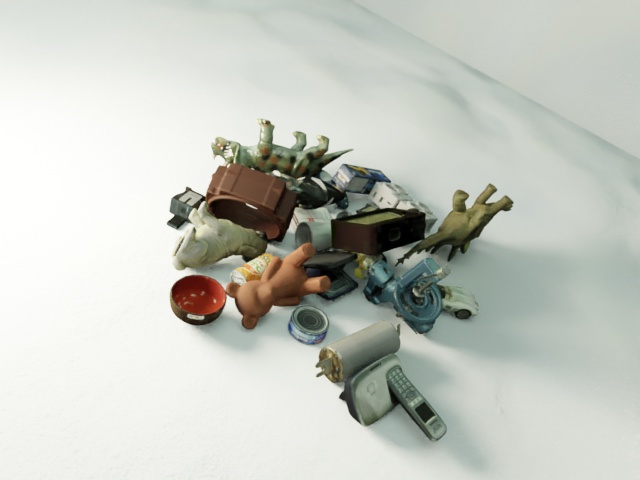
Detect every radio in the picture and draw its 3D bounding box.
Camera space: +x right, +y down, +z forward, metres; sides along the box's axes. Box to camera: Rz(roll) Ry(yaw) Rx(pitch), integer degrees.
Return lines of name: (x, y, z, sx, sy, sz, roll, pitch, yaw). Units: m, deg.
radio: (0.146, -0.025, 1.294, 0.229, 0.073, 0.131, -15, 19, -43)

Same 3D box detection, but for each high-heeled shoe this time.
high-heeled shoe: (-0.055, -0.112, 1.439, 0.249, 0.086, 0.145, 1, 21, 1)

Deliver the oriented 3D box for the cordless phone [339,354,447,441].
cordless phone: (0.139, 0.318, 1.012, 0.146, 0.088, 0.184, -21, 57, -41)

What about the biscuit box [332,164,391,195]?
biscuit box: (0.127, -0.176, 1.591, 0.202, 0.059, 0.063, 0, 43, -51)

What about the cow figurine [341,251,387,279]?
cow figurine: (0.101, 0.021, 1.371, 0.098, 0.068, 0.167, -11, 47, -34)

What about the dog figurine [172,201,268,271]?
dog figurine: (-0.220, 0.025, 1.212, 0.190, 0.121, 0.172, 32, 76, -21)

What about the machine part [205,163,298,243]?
machine part: (-0.163, -0.080, 1.263, 0.201, 0.201, 0.087, 20, 63, -1)

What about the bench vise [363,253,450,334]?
bench vise: (0.201, 0.096, 1.196, 0.129, 0.240, 0.223, -23, 75, -31)

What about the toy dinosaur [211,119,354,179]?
toy dinosaur: (-0.100, -0.223, 1.512, 0.405, 0.192, 0.131, 13, 9, -19)

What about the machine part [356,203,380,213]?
machine part: (0.173, -0.057, 1.530, 0.139, 0.039, 0.084, 33, 31, 19)

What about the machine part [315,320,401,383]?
machine part: (0.083, 0.226, 1.102, 0.243, 0.079, 0.079, -16, 50, -39)

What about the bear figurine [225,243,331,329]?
bear figurine: (-0.091, 0.098, 1.139, 0.196, 0.132, 0.120, -24, 90, -52)

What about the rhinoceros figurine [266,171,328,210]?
rhinoceros figurine: (-0.068, -0.120, 1.348, 0.190, 0.073, 0.112, 17, 7, -37)

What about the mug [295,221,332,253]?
mug: (-0.003, -0.004, 1.342, 0.107, 0.109, 0.080, -3, 79, -31)

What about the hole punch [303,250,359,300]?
hole punch: (0.021, 0.079, 1.264, 0.142, 0.092, 0.116, -22, 22, -40)

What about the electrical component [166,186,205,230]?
electrical component: (-0.330, -0.077, 1.313, 0.075, 0.047, 0.119, 27, 36, 9)

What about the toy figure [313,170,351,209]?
toy figure: (0.030, -0.149, 1.565, 0.064, 0.057, 0.155, -41, 62, -7)

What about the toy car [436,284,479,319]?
toy car: (0.299, 0.138, 1.327, 0.202, 0.056, 0.073, 16, 37, -6)

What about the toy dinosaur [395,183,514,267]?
toy dinosaur: (0.383, -0.035, 1.463, 0.471, 0.198, 0.105, -15, 51, -38)

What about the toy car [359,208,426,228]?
toy car: (0.185, -0.036, 1.457, 0.202, 0.053, 0.089, -5, 58, 4)
